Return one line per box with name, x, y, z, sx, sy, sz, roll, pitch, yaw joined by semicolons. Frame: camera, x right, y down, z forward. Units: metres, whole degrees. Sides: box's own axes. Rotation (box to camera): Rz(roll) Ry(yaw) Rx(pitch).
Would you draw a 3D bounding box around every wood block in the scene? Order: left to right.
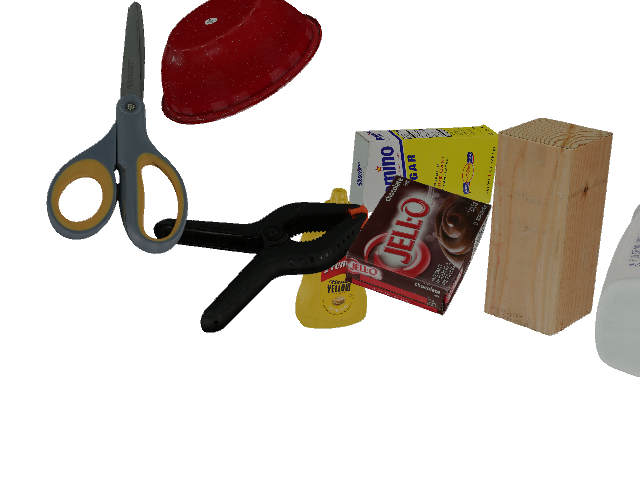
wood block;0.243;-0.016;1.145;0.090;0.206;0.090;19;27;38

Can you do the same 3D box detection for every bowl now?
bowl;-0.083;-0.174;0.945;0.162;0.055;0.162;-20;35;15

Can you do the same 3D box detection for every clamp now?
clamp;-0.047;0.013;1.041;0.209;0.036;0.165;-13;41;-11

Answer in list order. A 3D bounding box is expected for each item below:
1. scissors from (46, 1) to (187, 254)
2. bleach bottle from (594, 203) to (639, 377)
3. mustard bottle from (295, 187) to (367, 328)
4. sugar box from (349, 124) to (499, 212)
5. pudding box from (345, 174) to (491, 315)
scissors;-0.142;-0.076;0.702;0.096;0.202;0.016;-12;-28;-16
bleach bottle;0.253;0.016;0.722;0.103;0.068;0.250;9;22;21
mustard bottle;0.019;0.021;1.419;0.096;0.192;0.058;-4;26;-17
sugar box;0.126;-0.087;1.288;0.176;0.093;0.048;-7;26;-22
pudding box;0.083;0.002;0.899;0.090;0.039;0.113;20;45;16
